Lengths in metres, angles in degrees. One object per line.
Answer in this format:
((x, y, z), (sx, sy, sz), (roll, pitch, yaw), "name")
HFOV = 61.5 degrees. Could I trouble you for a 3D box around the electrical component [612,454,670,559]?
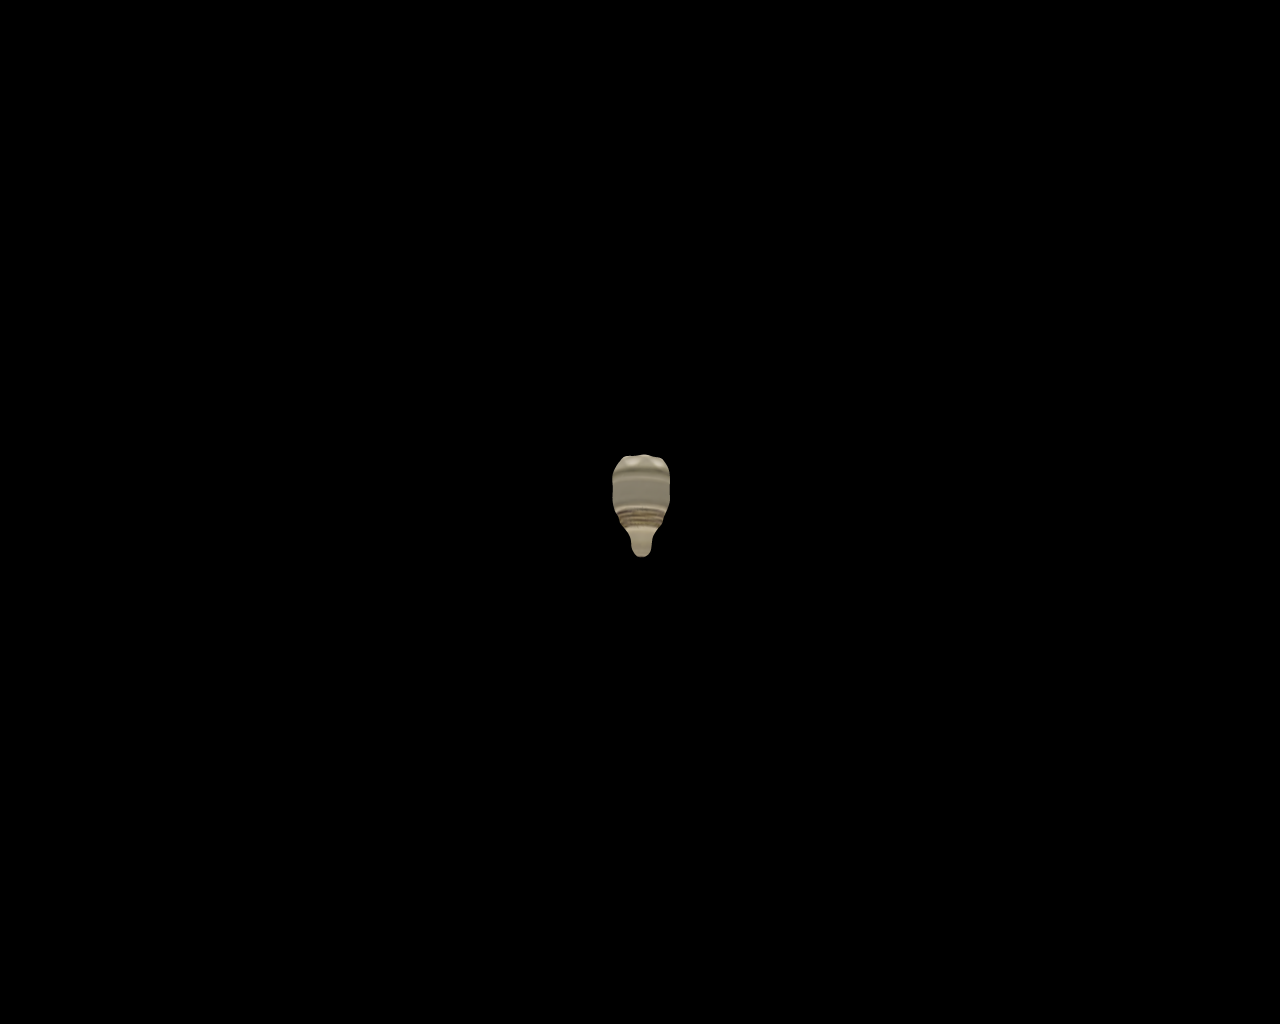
((0.001, -0.003, 0.650), (0.035, 0.061, 0.035), (0, -10, 0), "electrical component")
